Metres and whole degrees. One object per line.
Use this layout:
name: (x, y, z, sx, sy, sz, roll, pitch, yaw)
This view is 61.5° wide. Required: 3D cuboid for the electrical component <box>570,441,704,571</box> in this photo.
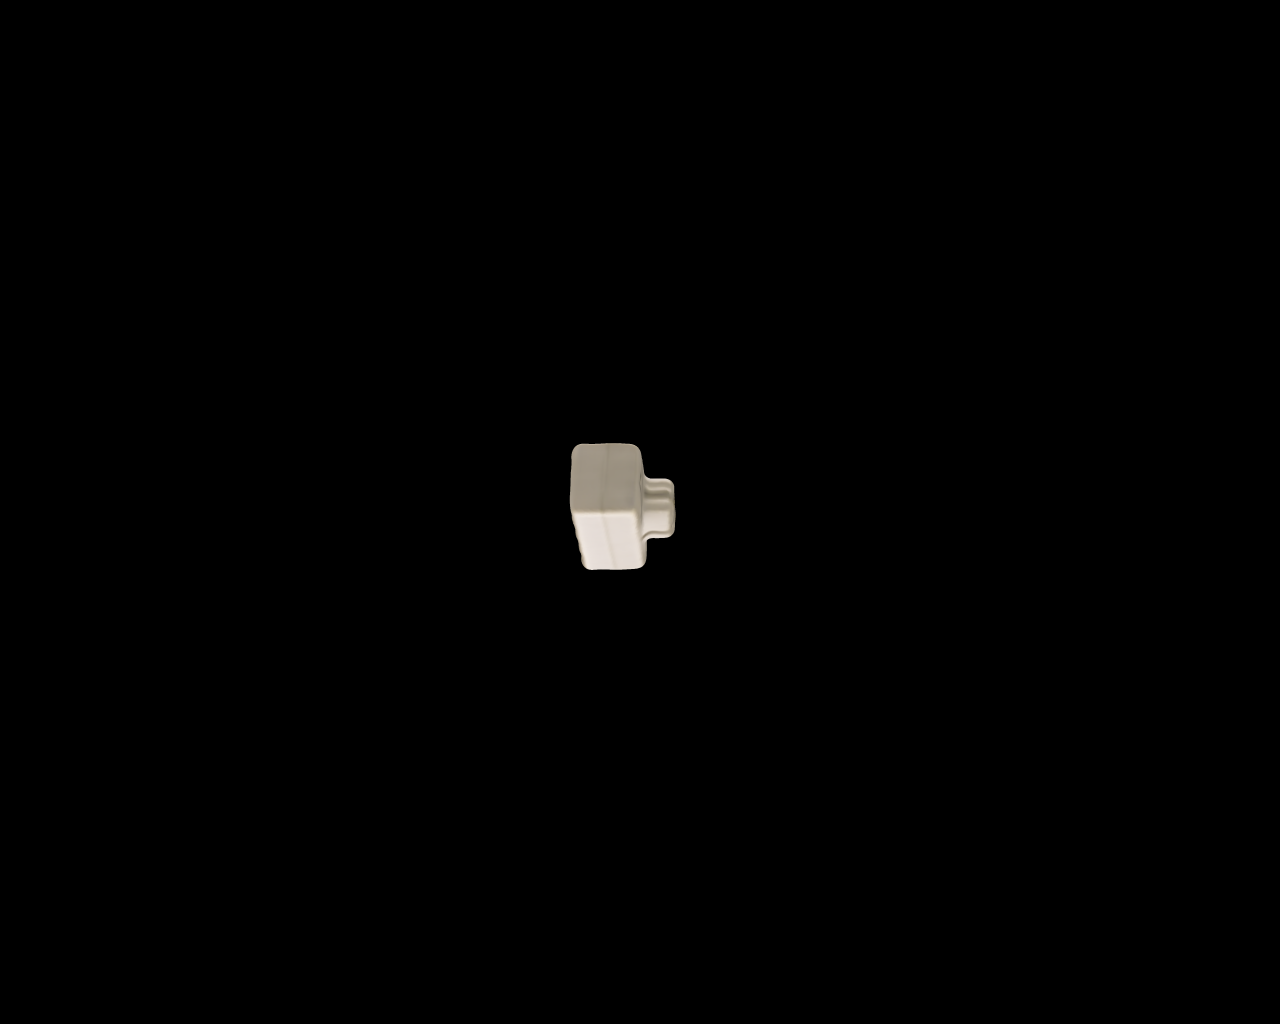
electrical component: (0.001, -0.003, 0.650, 0.076, 0.047, 0.083, -2, -27, 3)
